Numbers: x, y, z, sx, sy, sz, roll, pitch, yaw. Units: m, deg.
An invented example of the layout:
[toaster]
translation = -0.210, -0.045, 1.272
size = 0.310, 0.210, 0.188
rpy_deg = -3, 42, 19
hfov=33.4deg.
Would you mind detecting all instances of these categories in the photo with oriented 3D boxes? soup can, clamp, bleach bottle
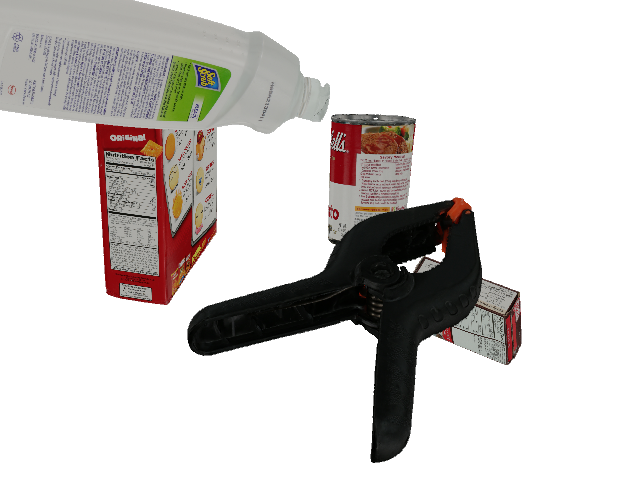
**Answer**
[soup can]
translation = 0.041, -0.049, 0.862
size = 0.068, 0.102, 0.068
rpy_deg = 2, 11, -1
[clamp]
translation = 0.034, 0.036, 0.528
size = 0.171, 0.039, 0.120
rpy_deg = -33, 58, -31
[bleach bottle]
translation = -0.119, -0.119, 0.769
size = 0.250, 0.068, 0.103
rpy_deg = 10, -45, -14

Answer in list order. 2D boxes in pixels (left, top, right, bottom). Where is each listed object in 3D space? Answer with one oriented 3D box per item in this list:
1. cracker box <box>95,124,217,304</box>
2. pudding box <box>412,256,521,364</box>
[cracker box]
translation = -0.152, -0.072, 1.014
size = 0.072, 0.214, 0.164
rpy_deg = 7, 27, 10
[pudding box]
translation = 0.151, 0.073, 1.103
size = 0.114, 0.039, 0.090
rpy_deg = 20, -34, 26
